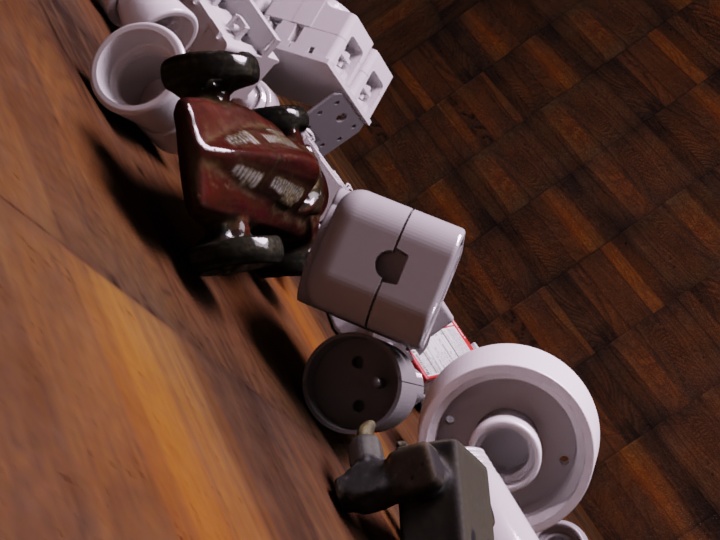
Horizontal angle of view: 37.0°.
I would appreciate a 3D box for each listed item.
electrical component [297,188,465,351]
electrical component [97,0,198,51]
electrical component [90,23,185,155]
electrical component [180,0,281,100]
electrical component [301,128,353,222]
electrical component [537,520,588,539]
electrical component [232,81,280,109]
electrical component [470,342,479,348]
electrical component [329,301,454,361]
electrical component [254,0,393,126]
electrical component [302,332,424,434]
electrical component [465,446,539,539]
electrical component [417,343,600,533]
[{"bbox_3d":[0.010,0.000,0.483,0.059,0.053,0.095,22,-4,6],"label":"electrical component"},{"bbox_3d":[-0.130,-0.158,0.649,0.055,0.045,0.045,56,4,21],"label":"electrical component"},{"bbox_3d":[-0.092,-0.080,0.498,0.044,0.044,0.065,56,0,18],"label":"electrical component"},{"bbox_3d":[-0.127,-0.201,0.868,0.063,0.079,0.121,6,45,-55],"label":"electrical component"},{"bbox_3d":[-0.041,-0.043,0.609,0.081,0.064,0.042,54,5,-16],"label":"electrical component"},{"bbox_3d":[0.158,0.225,0.850,0.066,0.048,0.055,57,-3,28],"label":"electrical component"},{"bbox_3d":[-0.096,-0.144,0.917,0.043,0.043,0.062,56,6,17],"label":"electrical component"},{"bbox_3d":[0.083,0.091,0.906,0.044,0.065,0.044,54,4,-6],"label":"electrical component"},{"bbox_3d":[0.022,0.035,0.685,0.047,0.066,0.076,53,5,-25],"label":"electrical component"},{"bbox_3d":[-0.071,-0.209,0.992,0.186,0.060,0.105,22,-13,28],"label":"electrical component"},{"bbox_3d":[0.004,0.053,0.495,0.043,0.043,0.081,56,5,13],"label":"electrical component"},{"bbox_3d":[0.056,0.121,0.539,0.043,0.043,0.081,50,6,-46],"label":"electrical component"},{"bbox_3d":[0.084,0.099,0.615,0.108,0.108,0.060,55,10,2],"label":"electrical component"}]
